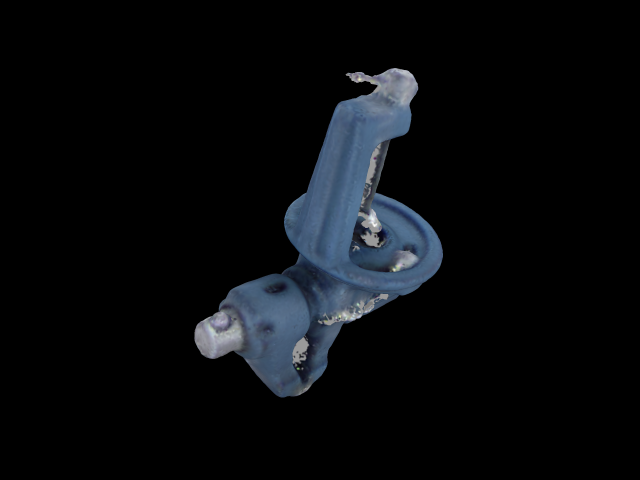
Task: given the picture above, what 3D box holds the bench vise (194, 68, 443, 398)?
[{"bbox_3d":[0.014,0.006,0.396,0.121,0.220,0.208,24,51,21],"label":"bench vise"}]
